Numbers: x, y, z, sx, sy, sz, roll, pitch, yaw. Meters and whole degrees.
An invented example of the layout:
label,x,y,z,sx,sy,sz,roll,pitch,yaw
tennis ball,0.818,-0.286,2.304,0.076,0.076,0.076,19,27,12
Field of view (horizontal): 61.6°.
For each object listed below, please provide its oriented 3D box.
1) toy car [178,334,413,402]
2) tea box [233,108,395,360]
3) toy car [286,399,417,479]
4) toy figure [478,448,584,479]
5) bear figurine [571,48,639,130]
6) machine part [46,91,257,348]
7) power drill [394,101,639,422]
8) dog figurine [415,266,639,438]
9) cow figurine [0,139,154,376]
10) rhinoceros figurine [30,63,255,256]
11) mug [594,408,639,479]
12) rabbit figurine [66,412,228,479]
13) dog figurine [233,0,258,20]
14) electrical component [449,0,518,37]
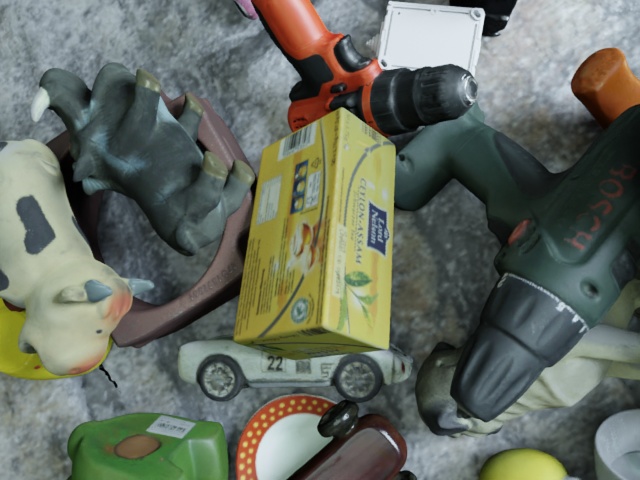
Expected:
label,x,y,z,sx,sy,sz,roll,pitch,yaw
toy car,-0.022,0.106,0.465,0.202,0.073,0.056,-3,85,10
tea box,-0.001,-0.001,0.408,0.098,0.068,0.169,-16,59,43
toy car,-0.013,0.221,0.443,0.202,0.053,0.089,-43,86,0
toy figure,0.155,0.251,0.401,0.089,0.082,0.180,14,74,6
bear figurine,0.309,-0.145,0.397,0.196,0.131,0.120,-53,41,9
machine part,-0.153,-0.021,0.496,0.201,0.087,0.201,-31,81,5
power drill,0.125,-0.016,0.392,0.232,0.086,0.207,-47,36,3
dog figurine,0.162,0.063,0.431,0.191,0.121,0.172,-14,48,26
cow figurine,-0.216,0.012,0.422,0.127,0.085,0.195,-26,80,14
rhinoceros figurine,-0.141,-0.071,0.423,0.190,0.073,0.112,44,104,9
mug,0.242,0.197,0.389,0.081,0.109,0.107,8,123,48
rabbit figurine,-0.169,0.250,0.463,0.159,0.121,0.170,5,101,5
dog figurine,-0.018,-0.317,0.488,0.219,0.108,0.191,-34,77,2
electrical component,0.149,-0.254,0.443,0.058,0.115,0.134,14,88,7
